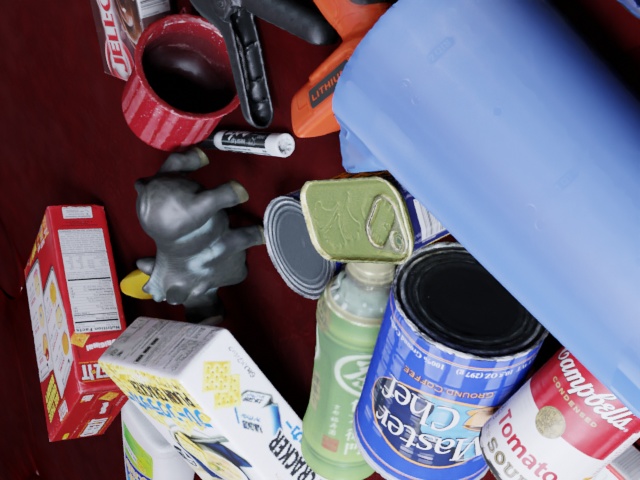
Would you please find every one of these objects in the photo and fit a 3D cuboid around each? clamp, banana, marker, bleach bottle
[{"bbox_3d":[-0.062,-0.171,0.807,0.171,0.039,0.120,53,132,19],"label":"clamp"},{"bbox_3d":[-0.152,0.014,1.040,0.070,0.037,0.198,42,144,11],"label":"banana"},{"bbox_3d":[-0.064,-0.082,0.884,0.121,0.020,0.020,11,118,51],"label":"marker"},{"bbox_3d":[-0.185,0.277,1.230,0.103,0.068,0.251,45,143,33],"label":"bleach bottle"}]

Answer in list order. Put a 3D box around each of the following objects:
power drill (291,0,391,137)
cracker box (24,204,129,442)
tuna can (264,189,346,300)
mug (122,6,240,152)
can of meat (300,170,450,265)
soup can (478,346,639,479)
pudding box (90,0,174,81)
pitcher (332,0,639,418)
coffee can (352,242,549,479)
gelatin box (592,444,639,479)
[{"bbox_3d":[-0.019,-0.167,0.707,0.185,0.057,0.188,-32,81,45],"label":"power drill"},{"bbox_3d":[-0.264,0.091,1.165,0.164,0.072,0.214,-50,50,54],"label":"cracker box"},{"bbox_3d":[-0.006,0.001,0.840,0.086,0.033,0.086,32,133,40],"label":"tuna can"},{"bbox_3d":[-0.114,-0.134,0.869,0.082,0.093,0.117,138,135,-60],"label":"mug"},{"bbox_3d":[0.052,-0.025,0.701,0.102,0.083,0.057,0,110,54],"label":"can of meat"},{"bbox_3d":[0.150,0.102,0.628,0.068,0.068,0.102,51,120,22],"label":"soup can"},{"bbox_3d":[-0.164,-0.194,0.933,0.090,0.039,0.113,24,128,46],"label":"pudding box"},{"bbox_3d":[0.135,-0.036,0.557,0.243,0.144,0.149,49,155,17],"label":"pitcher"},{"bbox_3d":[0.084,0.086,0.709,0.103,0.102,0.140,43,140,30],"label":"coffee can"},{"bbox_3d":[0.166,0.143,0.696,0.089,0.030,0.073,45,142,29],"label":"gelatin box"}]
